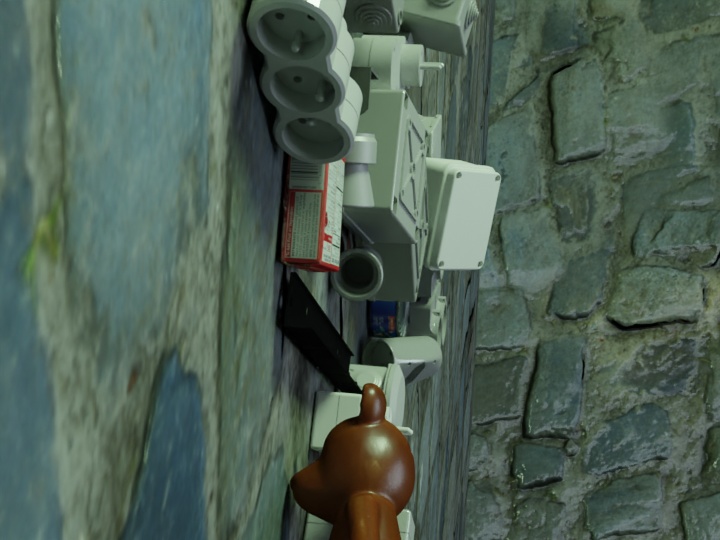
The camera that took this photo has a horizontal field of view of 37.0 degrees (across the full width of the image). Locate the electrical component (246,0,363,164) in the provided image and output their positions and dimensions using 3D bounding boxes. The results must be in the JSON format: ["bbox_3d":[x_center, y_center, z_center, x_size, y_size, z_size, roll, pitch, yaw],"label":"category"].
[{"bbox_3d":[-0.029,-0.136,0.654,0.138,0.052,0.073,80,17,-55],"label":"electrical component"}]

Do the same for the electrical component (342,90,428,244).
[{"bbox_3d":[0.019,-0.086,0.916,0.109,0.056,0.108,43,52,-70],"label":"electrical component"}]

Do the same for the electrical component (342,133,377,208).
[{"bbox_3d":[-0.010,-0.075,0.811,0.045,0.045,0.055,-26,119,-79],"label":"electrical component"}]

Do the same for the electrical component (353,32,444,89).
[{"bbox_3d":[0.037,-0.181,0.955,0.138,0.074,0.052,-56,149,-71],"label":"electrical component"}]

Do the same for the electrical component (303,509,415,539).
[{"bbox_3d":[0.003,0.198,0.881,0.047,0.083,0.075,76,20,-61],"label":"electrical component"}]

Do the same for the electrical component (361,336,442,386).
[{"bbox_3d":[0.033,0.102,1.096,0.077,0.043,0.079,1,136,-48],"label":"electrical component"}]

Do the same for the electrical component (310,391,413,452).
[{"bbox_3d":[0.005,0.129,0.884,0.065,0.077,0.047,57,38,-74],"label":"electrical component"}]

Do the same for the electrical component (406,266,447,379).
[{"bbox_3d":[0.068,0.022,1.257,0.105,0.060,0.186,-54,147,-72],"label":"electrical component"}]

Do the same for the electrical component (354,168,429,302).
[{"bbox_3d":[0.033,-0.042,1.038,0.108,0.056,0.108,84,14,-46],"label":"electrical component"}]

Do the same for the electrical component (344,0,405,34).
[{"bbox_3d":[0.009,-0.242,0.837,0.099,0.048,0.099,73,24,-59],"label":"electrical component"}]

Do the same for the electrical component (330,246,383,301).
[{"bbox_3d":[0.000,0.000,0.916,0.065,0.044,0.044,-54,147,-81],"label":"electrical component"}]

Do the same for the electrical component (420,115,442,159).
[{"bbox_3d":[0.060,-0.121,1.188,0.099,0.048,0.099,-62,154,-67],"label":"electrical component"}]

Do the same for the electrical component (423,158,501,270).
[{"bbox_3d":[0.096,-0.058,1.137,0.078,0.057,0.113,0,106,-41],"label":"electrical component"}]

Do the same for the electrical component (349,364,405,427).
[{"bbox_3d":[0.013,0.127,1.006,0.080,0.051,0.080,4,90,-80],"label":"electrical component"}]

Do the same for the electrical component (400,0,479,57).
[{"bbox_3d":[0.060,-0.243,0.997,0.100,0.100,0.048,38,69,-78],"label":"electrical component"}]
